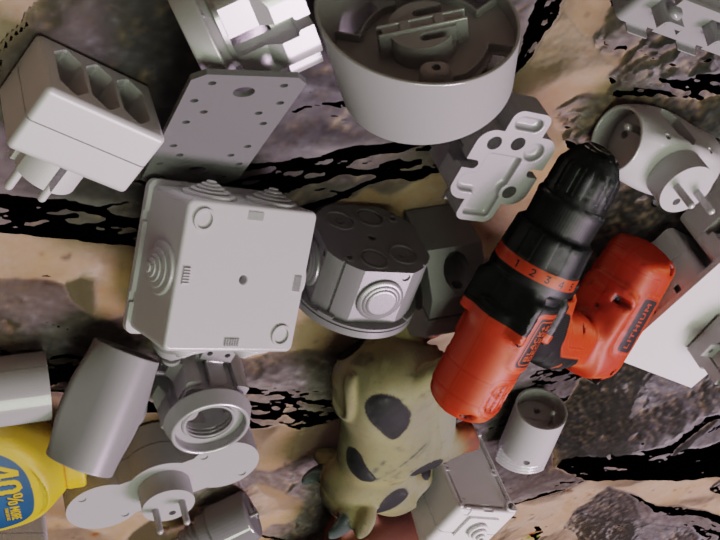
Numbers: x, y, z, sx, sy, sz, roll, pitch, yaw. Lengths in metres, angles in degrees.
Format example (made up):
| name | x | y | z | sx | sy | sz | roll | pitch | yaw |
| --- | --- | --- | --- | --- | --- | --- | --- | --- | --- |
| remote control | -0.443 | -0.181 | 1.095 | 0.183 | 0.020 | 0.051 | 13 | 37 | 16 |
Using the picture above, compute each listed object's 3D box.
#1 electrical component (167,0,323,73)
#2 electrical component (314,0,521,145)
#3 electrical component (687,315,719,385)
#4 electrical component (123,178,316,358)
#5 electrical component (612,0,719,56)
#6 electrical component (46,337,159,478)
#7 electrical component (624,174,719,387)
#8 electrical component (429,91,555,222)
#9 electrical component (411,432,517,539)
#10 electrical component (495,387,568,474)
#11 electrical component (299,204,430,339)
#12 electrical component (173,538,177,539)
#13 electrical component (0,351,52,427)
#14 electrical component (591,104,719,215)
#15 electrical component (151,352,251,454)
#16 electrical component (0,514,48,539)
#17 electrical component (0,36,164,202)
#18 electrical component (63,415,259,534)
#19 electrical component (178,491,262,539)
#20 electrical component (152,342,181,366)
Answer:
| name | x | y | z | sx | sy | sz | roll | pitch | yaw |
| --- | --- | --- | --- | --- | --- | --- | --- | --- | --- |
| electrical component | -0.057 | -0.122 | 0.515 | 0.057 | 0.058 | 0.078 | -26 | 139 | -2 |
| electrical component | 0.030 | -0.113 | 0.537 | 0.099 | 0.099 | 0.064 | -19 | 145 | -5 |
| electrical component | 0.276 | 0.068 | 0.777 | 0.066 | 0.055 | 0.048 | 10 | 129 | -33 |
| electrical component | -0.077 | 0.000 | 0.604 | 0.100 | 0.048 | 0.099 | 4 | 102 | -38 |
| electrical component | 0.198 | -0.155 | 0.592 | 0.121 | 0.078 | 0.063 | 9 | 151 | -32 |
| electrical component | -0.159 | 0.087 | 0.686 | 0.079 | 0.043 | 0.077 | 62 | 50 | -83 |
| electrical component | 0.268 | -0.005 | 0.787 | 0.105 | 0.060 | 0.186 | 21 | 123 | -39 |
| electrical component | 0.071 | -0.076 | 0.623 | 0.058 | 0.057 | 0.078 | 5 | 131 | -30 |
| electrical component | 0.076 | 0.183 | 0.869 | 0.062 | 0.096 | 0.061 | 13 | 128 | -34 |
| electrical component | 0.140 | 0.140 | 0.894 | 0.043 | 0.043 | 0.081 | -7 | 137 | -19 |
| electrical component | 0.000 | 0.000 | 0.654 | 0.080 | 0.080 | 0.051 | 1 | 128 | -26 |
| electrical component | -0.140 | 0.250 | 0.881 | 0.081 | 0.042 | 0.063 | -23 | 138 | -2 |
| electrical component | -0.231 | 0.075 | 0.652 | 0.081 | 0.043 | 0.043 | -6 | 136 | -20 |
| electrical component | 0.196 | -0.063 | 0.677 | 0.077 | 0.079 | 0.043 | 11 | 128 | -33 |
| electrical component | -0.104 | 0.083 | 0.709 | 0.058 | 0.057 | 0.078 | 10 | 129 | -33 |
| electrical component | -0.273 | 0.202 | 0.753 | 0.096 | 0.061 | 0.061 | 7 | 132 | -29 |
| electrical component | -0.150 | -0.064 | 0.540 | 0.066 | 0.047 | 0.076 | 22 | 122 | -40 |
| electrical component | -0.137 | 0.150 | 0.752 | 0.138 | 0.073 | 0.052 | -18 | 139 | -7 |
| electrical component | -0.113 | 0.204 | 0.846 | 0.078 | 0.040 | 0.040 | -25 | 139 | 2 |
| electrical component | -0.114 | 0.029 | 0.660 | 0.040 | 0.040 | 0.078 | -6 | 136 | -19 |
